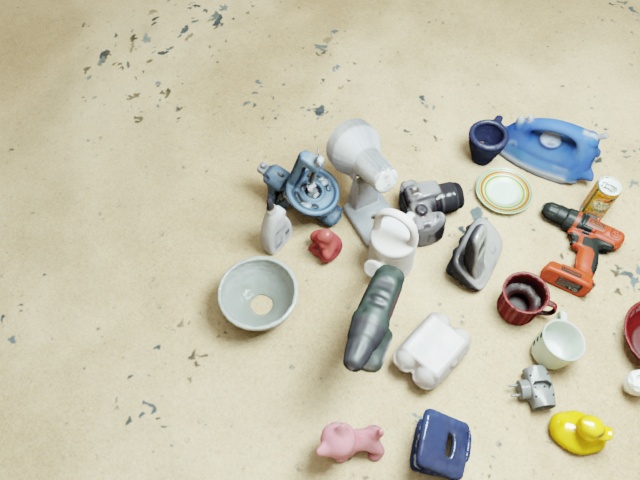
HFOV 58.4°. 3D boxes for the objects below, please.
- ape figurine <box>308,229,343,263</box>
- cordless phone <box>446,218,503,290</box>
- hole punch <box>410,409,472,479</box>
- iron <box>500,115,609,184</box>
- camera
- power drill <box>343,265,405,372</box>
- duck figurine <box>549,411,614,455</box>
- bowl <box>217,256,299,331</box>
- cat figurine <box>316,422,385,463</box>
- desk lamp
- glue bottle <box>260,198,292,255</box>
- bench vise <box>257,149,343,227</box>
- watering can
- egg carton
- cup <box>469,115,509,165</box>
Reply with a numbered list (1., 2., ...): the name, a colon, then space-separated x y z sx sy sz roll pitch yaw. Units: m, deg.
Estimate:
1. ape figurine: 0.011 0.004 1.241 0.076 0.092 0.077 -6 60 -2
2. cordless phone: 0.332 0.005 1.179 0.094 0.185 0.148 24 63 15
3. hole punch: 0.220 0.367 1.027 0.101 0.091 0.109 12 61 8
4. iron: 0.530 -0.235 1.337 0.257 0.141 0.119 20 63 13
5. camera: 0.256 -0.079 1.278 0.137 0.101 0.143 -13 60 -6
6. power drill: 0.097 0.170 1.077 0.075 0.208 0.230 18 62 12
7. duck figurine: 0.476 0.343 1.038 0.104 0.086 0.077 15 62 10
8. bowl: -0.124 0.121 1.188 0.167 0.075 0.167 -1 60 1
9. cat figurine: 0.055 0.356 1.023 0.128 0.118 0.067 -7 60 -2
10. desk lamp: 0.105 -0.130 1.246 0.118 0.214 0.203 -25 62 -12
11. glue bottle: -0.098 -0.038 1.222 0.037 0.173 0.078 34 67 20
12. bench vise: -0.051 -0.124 1.243 0.207 0.220 0.121 10 61 8
13. watering can: 0.150 0.007 1.177 0.101 0.194 0.173 9 61 7
14. egg carton: 0.222 0.217 1.126 0.107 0.069 0.150 38 68 21
15. cup: 0.399 -0.234 1.367 0.091 0.095 0.118 26 64 16
